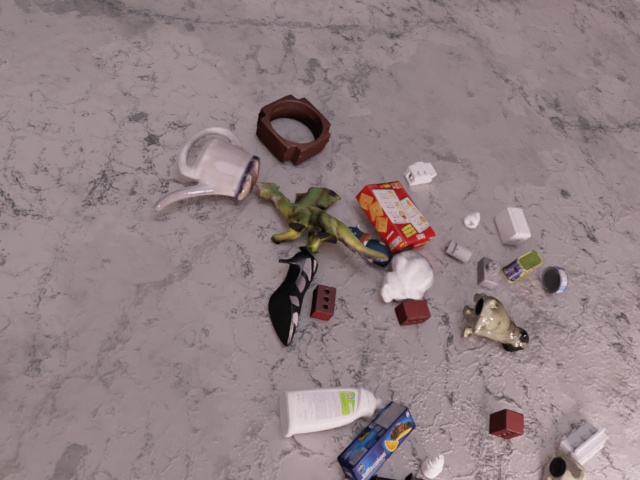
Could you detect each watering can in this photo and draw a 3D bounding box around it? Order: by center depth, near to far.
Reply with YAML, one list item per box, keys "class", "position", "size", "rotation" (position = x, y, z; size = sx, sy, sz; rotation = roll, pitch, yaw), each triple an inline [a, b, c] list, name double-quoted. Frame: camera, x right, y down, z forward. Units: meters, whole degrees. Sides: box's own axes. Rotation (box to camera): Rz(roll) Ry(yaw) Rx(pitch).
- class: "watering can"
  position: [-0.294, -0.176, 1.423]
  size: [0.224, 0.102, 0.356]
  rotation: [23, 54, -5]

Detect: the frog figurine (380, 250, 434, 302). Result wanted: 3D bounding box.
- class: "frog figurine"
  position: [0.235, 0.104, 1.433]
  size: [0.160, 0.121, 0.138]
  rotation: [-14, 85, -39]

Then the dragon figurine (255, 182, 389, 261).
- class: "dragon figurine"
  position: [0.004, -0.074, 1.464]
  size: [0.410, 0.119, 0.249]
  rotation: [17, 46, -2]
